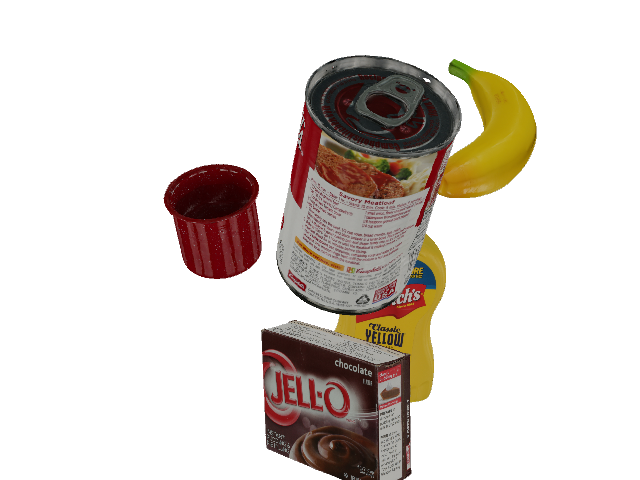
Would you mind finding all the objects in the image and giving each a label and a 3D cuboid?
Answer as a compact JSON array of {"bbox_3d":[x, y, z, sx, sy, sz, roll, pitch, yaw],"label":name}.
[{"bbox_3d":[0.059,0.044,0.927,0.096,0.192,0.058,6,17,2],"label":"mustard bottle"},{"bbox_3d":[0.119,-0.075,0.758,0.069,0.037,0.197,7,31,6],"label":"banana"},{"bbox_3d":[-0.111,-0.021,1.065,0.117,0.081,0.093,27,50,34],"label":"mug"},{"bbox_3d":[0.019,-0.023,0.487,0.068,0.102,0.068,6,44,-7],"label":"soup can"},{"bbox_3d":[0.009,0.110,0.724,0.114,0.090,0.039,11,19,42],"label":"pudding box"}]
